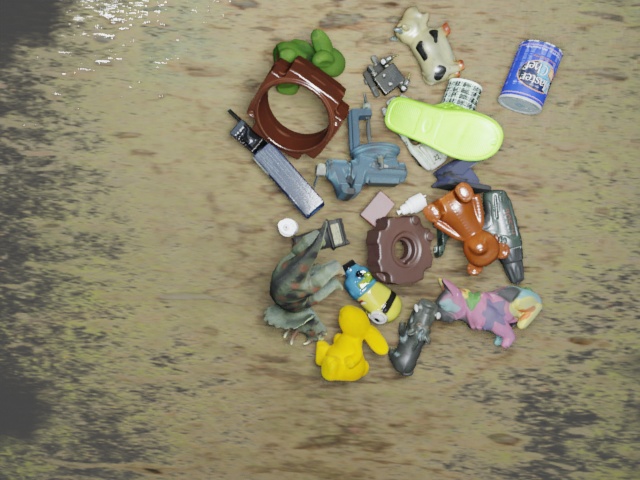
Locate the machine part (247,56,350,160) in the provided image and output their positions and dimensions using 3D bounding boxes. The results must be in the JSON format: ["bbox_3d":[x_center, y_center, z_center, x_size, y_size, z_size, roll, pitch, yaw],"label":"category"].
[{"bbox_3d":[-0.051,-0.299,1.239,0.201,0.087,0.201,33,134,-12],"label":"machine part"}]

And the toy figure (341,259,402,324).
[{"bbox_3d":[0.121,0.123,1.299,0.089,0.082,0.180,-39,86,5],"label":"toy figure"}]

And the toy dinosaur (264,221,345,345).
[{"bbox_3d":[-0.051,0.101,1.204,0.192,0.404,0.131,-38,62,-16],"label":"toy dinosaur"}]

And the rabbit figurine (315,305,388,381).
[{"bbox_3d":[0.079,0.242,1.278,0.162,0.122,0.173,8,97,-6],"label":"rabbit figurine"}]

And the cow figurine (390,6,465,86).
[{"bbox_3d":[0.251,-0.464,1.286,0.127,0.085,0.194,-23,90,-3],"label":"cow figurine"}]

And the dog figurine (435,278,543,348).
[{"bbox_3d":[0.385,0.144,1.274,0.219,0.108,0.191,40,93,5],"label":"dog figurine"}]

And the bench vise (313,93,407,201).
[{"bbox_3d":[0.093,-0.213,1.271,0.224,0.129,0.240,-2,79,0],"label":"bench vise"}]

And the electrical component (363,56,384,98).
[{"bbox_3d":[0.138,-0.402,1.319,0.063,0.021,0.094,-26,91,4],"label":"electrical component"}]

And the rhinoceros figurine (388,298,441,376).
[{"bbox_3d":[0.223,0.228,1.280,0.073,0.112,0.190,23,100,4],"label":"rhinoceros figurine"}]

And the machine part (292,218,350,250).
[{"bbox_3d":[-0.003,-0.004,1.326,0.139,0.039,0.084,-18,98,1],"label":"machine part"}]

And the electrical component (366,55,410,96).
[{"bbox_3d":[0.169,-0.391,1.284,0.078,0.045,0.102,-31,94,3],"label":"electrical component"}]

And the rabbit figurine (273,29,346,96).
[{"bbox_3d":[-0.019,-0.432,1.278,0.170,0.159,0.121,-5,80,-12],"label":"rabbit figurine"}]

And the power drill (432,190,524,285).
[{"bbox_3d":[0.378,-0.001,1.284,0.207,0.086,0.232,-4,89,7],"label":"power drill"}]

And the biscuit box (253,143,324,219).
[{"bbox_3d":[-0.075,-0.144,1.316,0.063,0.059,0.202,-41,88,1],"label":"biscuit box"}]

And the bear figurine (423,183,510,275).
[{"bbox_3d":[0.329,-0.019,1.193,0.120,0.132,0.196,-31,83,18],"label":"bear figurine"}]

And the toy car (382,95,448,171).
[{"bbox_3d":[0.229,-0.259,1.299,0.073,0.056,0.201,-36,89,3],"label":"toy car"}]

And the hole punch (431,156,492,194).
[{"bbox_3d":[0.333,-0.159,1.262,0.116,0.142,0.092,4,93,-11],"label":"hole punch"}]

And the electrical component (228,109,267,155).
[{"bbox_3d":[-0.189,-0.263,1.313,0.119,0.075,0.048,40,92,-2],"label":"electrical component"}]

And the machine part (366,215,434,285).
[{"bbox_3d":[0.190,0.024,1.269,0.179,0.056,0.179,0,89,-28],"label":"machine part"}]
